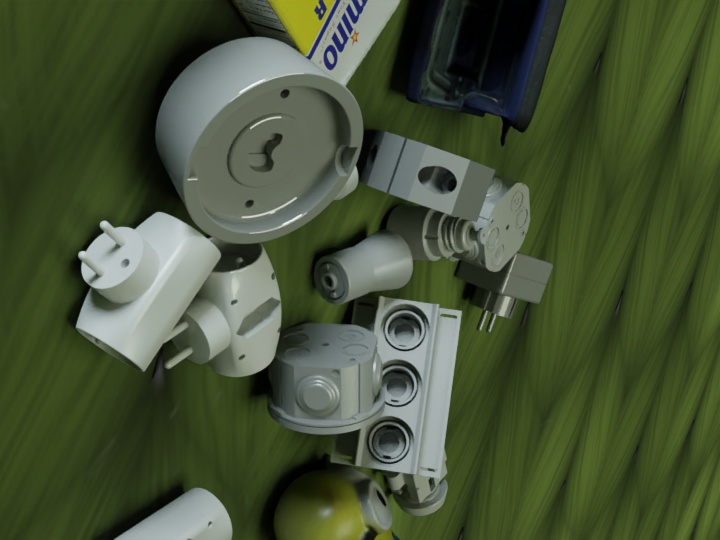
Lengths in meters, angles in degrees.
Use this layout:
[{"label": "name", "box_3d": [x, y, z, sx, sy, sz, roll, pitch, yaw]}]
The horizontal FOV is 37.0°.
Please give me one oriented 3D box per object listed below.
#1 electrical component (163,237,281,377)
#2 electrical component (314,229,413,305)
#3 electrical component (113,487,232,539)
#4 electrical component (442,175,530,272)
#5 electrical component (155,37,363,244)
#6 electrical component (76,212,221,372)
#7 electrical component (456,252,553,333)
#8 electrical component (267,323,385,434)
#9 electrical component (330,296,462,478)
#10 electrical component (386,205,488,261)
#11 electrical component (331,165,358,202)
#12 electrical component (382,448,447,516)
[{"label": "electrical component", "box_3d": [-0.087, 0.030, 0.636, 0.079, 0.043, 0.077, -36, 136, -39]}, {"label": "electrical component", "box_3d": [0.000, 0.000, 0.751, 0.065, 0.044, 0.044, -20, 125, -44]}, {"label": "electrical component", "box_3d": [-0.123, 0.189, 0.679, 0.077, 0.043, 0.079, -28, 131, -45]}, {"label": "electrical component", "box_3d": [0.097, -0.041, 0.858, 0.080, 0.051, 0.080, -33, 134, -42]}, {"label": "electrical component", "box_3d": [-0.060, -0.075, 0.589, 0.108, 0.060, 0.108, -23, 139, -21]}, {"label": "electrical component", "box_3d": [-0.121, 0.003, 0.571, 0.077, 0.043, 0.079, -58, 146, -15]}, {"label": "electrical component", "box_3d": [0.119, 0.018, 0.930, 0.083, 0.047, 0.075, 13, 97, -57]}, {"label": "electrical component", "box_3d": [-0.023, 0.072, 0.724, 0.080, 0.080, 0.051, -26, 123, -47]}, {"label": "electrical component", "box_3d": [0.027, 0.086, 0.791, 0.063, 0.079, 0.121, 84, 15, -79]}, {"label": "electrical component", "box_3d": [0.055, -0.027, 0.787, 0.040, 0.078, 0.040, -10, 102, -57]}, {"label": "electrical component", "box_3d": [-0.031, -0.056, 0.674, 0.046, 0.040, 0.040, -37, 137, -30]}, {"label": "electrical component", "box_3d": [0.049, 0.176, 0.923, 0.066, 0.048, 0.055, -41, 132, -36]}]
